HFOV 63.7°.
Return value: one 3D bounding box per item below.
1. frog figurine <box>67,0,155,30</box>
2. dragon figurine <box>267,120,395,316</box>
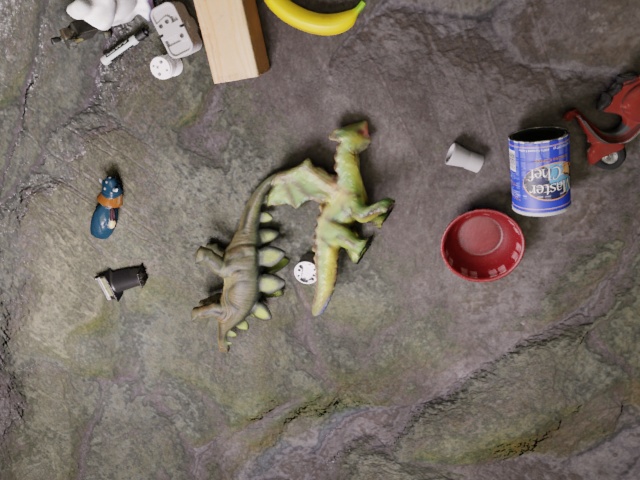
[{"bbox_3d":[-0.386,-0.437,0.925,0.161,0.122,0.136,-33,8,-32],"label":"frog figurine"},{"bbox_3d":[0.003,-0.053,1.051,0.243,0.405,0.123,35,17,4],"label":"dragon figurine"}]
